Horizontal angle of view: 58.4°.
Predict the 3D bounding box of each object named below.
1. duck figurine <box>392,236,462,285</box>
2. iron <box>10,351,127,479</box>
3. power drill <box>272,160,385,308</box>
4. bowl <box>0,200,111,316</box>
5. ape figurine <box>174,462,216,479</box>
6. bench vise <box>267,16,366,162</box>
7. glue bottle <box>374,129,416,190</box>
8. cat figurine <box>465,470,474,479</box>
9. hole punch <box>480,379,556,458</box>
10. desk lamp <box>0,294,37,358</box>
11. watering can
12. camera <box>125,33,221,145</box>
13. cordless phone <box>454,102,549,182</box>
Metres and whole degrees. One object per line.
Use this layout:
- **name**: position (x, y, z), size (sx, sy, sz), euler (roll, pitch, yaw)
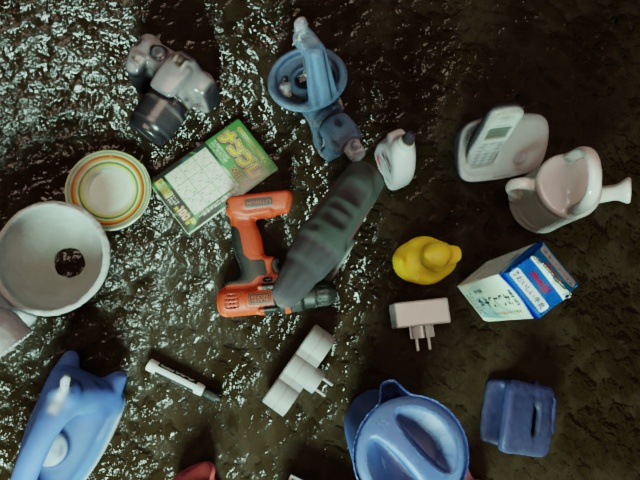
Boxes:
- **duck figurine**: position (0.166, 0.027, 0.877), size (0.104, 0.086, 0.077), euler (-5, 80, -4)
- **iron**: position (-0.367, 0.287, 0.773), size (0.118, 0.141, 0.258), euler (21, 80, 1)
- **power drill**: position (0.007, 0.003, 0.810), size (0.075, 0.208, 0.230), euler (32, 80, 3)
- **bowl**: position (-0.385, 0.030, 0.850), size (0.167, 0.074, 0.167), euler (1, 80, -3)
- **ape figurine**: position (-0.172, 0.351, 0.798), size (0.076, 0.092, 0.078), euler (20, 80, 1)
- **bench vise**: position (0.010, -0.223, 0.843), size (0.207, 0.219, 0.121), euler (39, 80, 4)
- **glue bottle**: position (0.119, -0.131, 0.857), size (0.037, 0.173, 0.078), euler (-25, 82, -7)
- **cat figurine**: position (0.192, 0.386, 0.801), size (0.067, 0.117, 0.128), euler (39, 80, 4)
- **hole punch**: position (0.299, 0.259, 0.843), size (0.101, 0.091, 0.109), euler (10, 80, -1)
- **desk lamp**: position (-0.468, 0.098, 0.763), size (0.118, 0.213, 0.203), euler (-40, 84, -9)
- **watering can**: position (0.372, -0.079, 0.853), size (0.173, 0.194, 0.101), euler (-17, 81, -6)
- **camera**: position (-0.248, -0.229, 0.889), size (0.143, 0.101, 0.137), euler (32, 80, 3)
- **cordless phone**: position (0.289, -0.158, 0.866), size (0.147, 0.185, 0.094), euler (-11, 81, -5)
